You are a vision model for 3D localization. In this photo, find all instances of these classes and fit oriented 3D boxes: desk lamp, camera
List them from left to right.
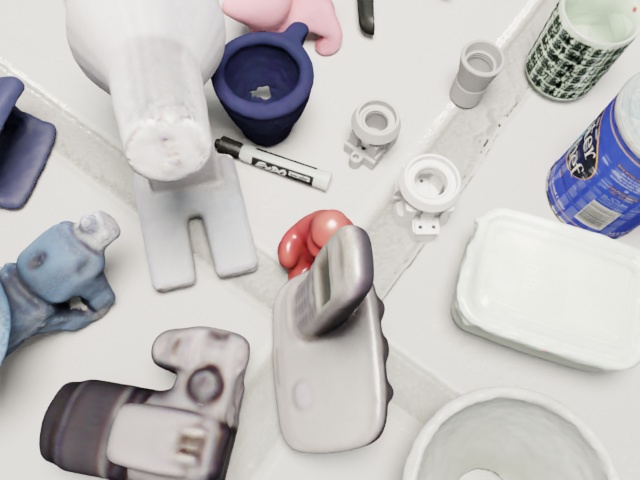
[{"bbox_3d":[-0.132,0.131,0.436,0.137,0.101,0.143,10,69,0],"label":"camera"},{"bbox_3d":[-0.117,-0.090,0.461,0.118,0.213,0.203,-14,70,-8],"label":"desk lamp"}]

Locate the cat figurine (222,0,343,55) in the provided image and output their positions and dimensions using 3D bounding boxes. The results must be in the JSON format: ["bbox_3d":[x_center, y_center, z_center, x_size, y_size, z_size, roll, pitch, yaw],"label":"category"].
[{"bbox_3d":[-0.038,-0.240,0.575,0.128,0.118,0.067,-14,70,-9],"label":"cat figurine"}]

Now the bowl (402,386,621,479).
[{"bbox_3d":[0.138,0.201,0.440,0.167,0.075,0.167,1,69,-3],"label":"bowl"}]

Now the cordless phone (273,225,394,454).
[{"bbox_3d":[0.011,0.077,0.420,0.094,0.185,0.147,-6,69,-5],"label":"cordless phone"}]

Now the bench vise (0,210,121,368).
[{"bbox_3d":[-0.254,0.030,0.403,0.121,0.220,0.208,32,71,9],"label":"bench vise"}]

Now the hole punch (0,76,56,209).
[{"bbox_3d":[-0.313,-0.091,0.514,0.101,0.091,0.109,12,69,1],"label":"hole punch"}]

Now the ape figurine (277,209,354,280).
[{"bbox_3d":[0.005,0.002,0.499,0.077,0.092,0.076,24,69,6],"label":"ape figurine"}]

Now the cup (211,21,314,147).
[{"bbox_3d":[-0.047,-0.144,0.550,0.091,0.095,0.118,28,70,7],"label":"cup"}]
